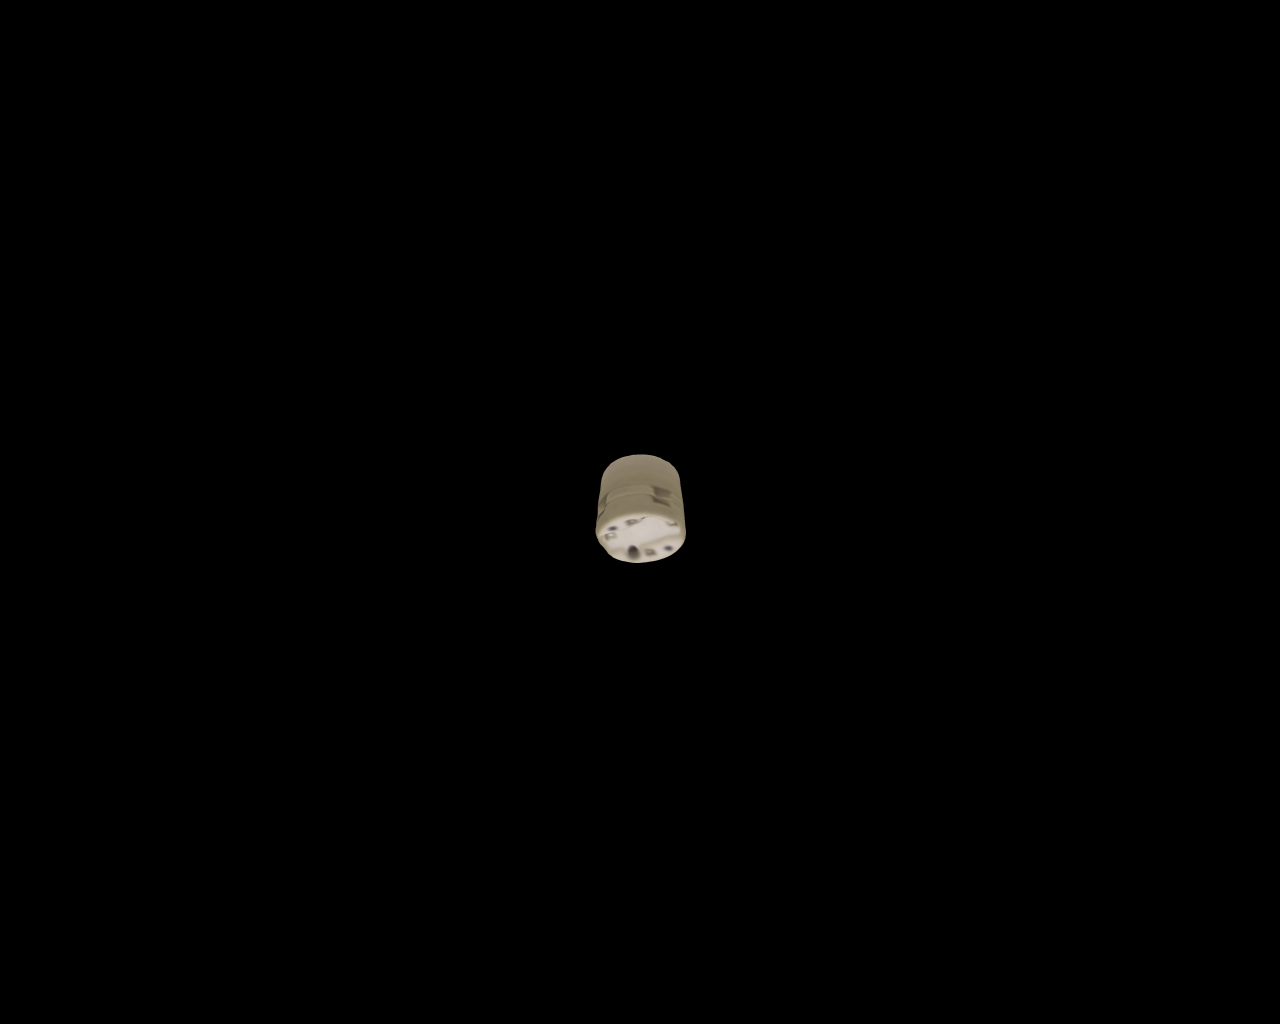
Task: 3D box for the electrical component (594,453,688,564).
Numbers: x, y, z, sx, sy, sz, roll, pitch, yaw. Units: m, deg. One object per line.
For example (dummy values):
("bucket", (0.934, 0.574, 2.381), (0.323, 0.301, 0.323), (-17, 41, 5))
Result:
("electrical component", (0.001, -0.003, 0.650), (0.055, 0.047, 0.055), (0, -36, 0))
